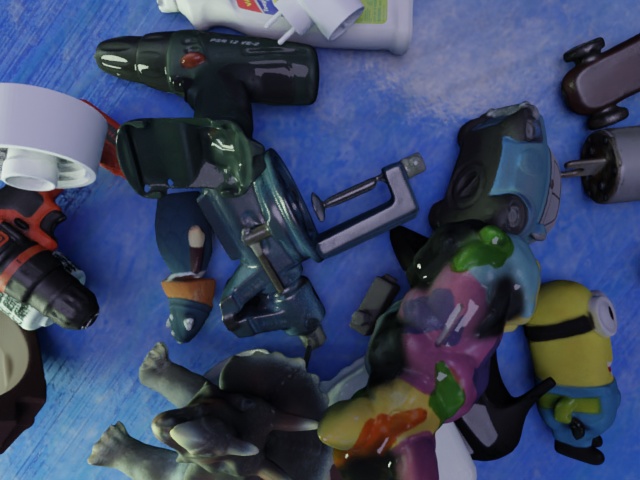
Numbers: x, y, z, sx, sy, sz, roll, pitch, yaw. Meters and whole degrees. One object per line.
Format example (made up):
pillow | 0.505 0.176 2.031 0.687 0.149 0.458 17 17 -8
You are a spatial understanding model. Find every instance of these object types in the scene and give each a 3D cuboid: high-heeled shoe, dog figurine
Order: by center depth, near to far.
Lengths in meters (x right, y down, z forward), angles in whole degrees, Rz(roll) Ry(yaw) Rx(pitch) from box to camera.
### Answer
dog figurine | 0.084 0.092 0.412 0.108 0.219 0.191 32 119 11
high-heeled shoe | 0.129 0.112 0.571 0.249 0.086 0.145 50 125 15

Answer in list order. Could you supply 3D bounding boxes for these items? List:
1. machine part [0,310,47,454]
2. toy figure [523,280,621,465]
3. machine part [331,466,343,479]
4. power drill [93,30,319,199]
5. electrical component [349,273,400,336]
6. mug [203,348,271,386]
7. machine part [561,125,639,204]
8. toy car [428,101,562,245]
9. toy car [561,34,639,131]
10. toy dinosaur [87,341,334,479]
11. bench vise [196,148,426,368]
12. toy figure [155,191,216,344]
machine part | -0.364 0.106 0.476 0.087 0.201 0.201 -50 47 10
toy figure | 0.256 0.131 0.551 0.089 0.082 0.180 -2 96 -2
machine part | 0.025 0.297 0.574 0.179 0.056 0.179 0 92 0
power drill | -0.117 -0.125 0.489 0.232 0.207 0.085 1 127 0
electrical component | 0.057 0.064 0.541 0.021 0.094 0.063 30 94 19
mug | -0.058 0.175 0.553 0.110 0.081 0.107 -15 105 21
machine part | 0.361 -0.081 0.538 0.243 0.079 0.079 -6 94 0
toy car | 0.186 -0.048 0.537 0.103 0.109 0.161 21 82 -26
toy car | 0.343 -0.188 0.542 0.202 0.053 0.089 -27 98 6
toy dinosaur | -0.094 0.230 0.487 0.192 0.131 0.404 19 129 11
bench vise | -0.001 -0.004 0.526 0.241 0.129 0.223 -25 96 6
toy figure | -0.136 0.028 0.553 0.058 0.064 0.154 -6 93 -11
